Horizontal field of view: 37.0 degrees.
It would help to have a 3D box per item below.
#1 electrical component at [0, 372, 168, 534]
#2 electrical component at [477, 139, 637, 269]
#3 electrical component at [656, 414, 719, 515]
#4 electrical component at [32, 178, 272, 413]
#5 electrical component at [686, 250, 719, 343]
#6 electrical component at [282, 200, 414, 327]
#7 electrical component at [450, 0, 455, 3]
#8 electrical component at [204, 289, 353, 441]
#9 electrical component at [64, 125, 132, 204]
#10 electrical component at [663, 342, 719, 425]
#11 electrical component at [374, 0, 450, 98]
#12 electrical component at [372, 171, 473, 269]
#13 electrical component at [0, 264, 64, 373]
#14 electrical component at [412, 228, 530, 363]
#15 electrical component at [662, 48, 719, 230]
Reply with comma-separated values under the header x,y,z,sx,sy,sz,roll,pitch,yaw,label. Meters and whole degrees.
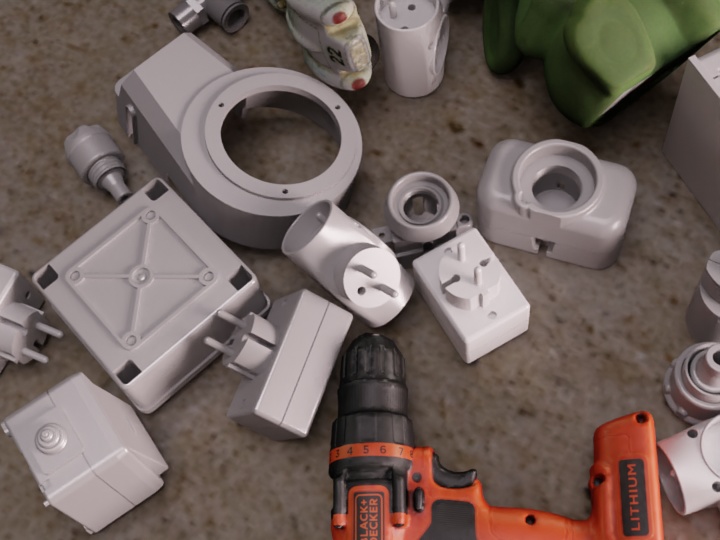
x,y,z,sx,sy,sz,roll,pitch,yaw,label
-0.160,0.105,0.633,0.061,0.096,0.061,-34,66,-9,electrical component
0.125,-0.045,0.690,0.095,0.059,0.053,16,68,13,electrical component
0.218,0.123,0.609,0.077,0.044,0.079,-18,64,-2,electrical component
-0.133,0.016,0.694,0.109,0.056,0.109,-41,67,-12,electrical component
0.222,0.015,0.638,0.043,0.081,0.043,-3,65,6,electrical component
0.000,0.000,0.656,0.044,0.077,0.079,-50,26,-5,electrical component
0.063,-0.246,0.772,0.064,0.099,0.099,-28,65,-14,electrical component
-0.058,0.050,0.655,0.076,0.047,0.083,29,67,-20,electrical component
-0.180,-0.071,0.753,0.035,0.035,0.061,-35,68,-10,electrical component
0.206,0.062,0.629,0.048,0.062,0.048,-3,65,6,electrical component
0.040,-0.175,0.751,0.044,0.077,0.079,12,67,13,electrical component
0.040,-0.032,0.696,0.066,0.055,0.048,-13,64,1,electrical component
-0.230,0.038,0.700,0.077,0.047,0.065,20,69,15,electrical component
0.068,0.008,0.662,0.047,0.076,0.065,-29,65,-7,electrical component
0.266,-0.042,0.647,0.060,0.105,0.186,-26,65,-6,electrical component
